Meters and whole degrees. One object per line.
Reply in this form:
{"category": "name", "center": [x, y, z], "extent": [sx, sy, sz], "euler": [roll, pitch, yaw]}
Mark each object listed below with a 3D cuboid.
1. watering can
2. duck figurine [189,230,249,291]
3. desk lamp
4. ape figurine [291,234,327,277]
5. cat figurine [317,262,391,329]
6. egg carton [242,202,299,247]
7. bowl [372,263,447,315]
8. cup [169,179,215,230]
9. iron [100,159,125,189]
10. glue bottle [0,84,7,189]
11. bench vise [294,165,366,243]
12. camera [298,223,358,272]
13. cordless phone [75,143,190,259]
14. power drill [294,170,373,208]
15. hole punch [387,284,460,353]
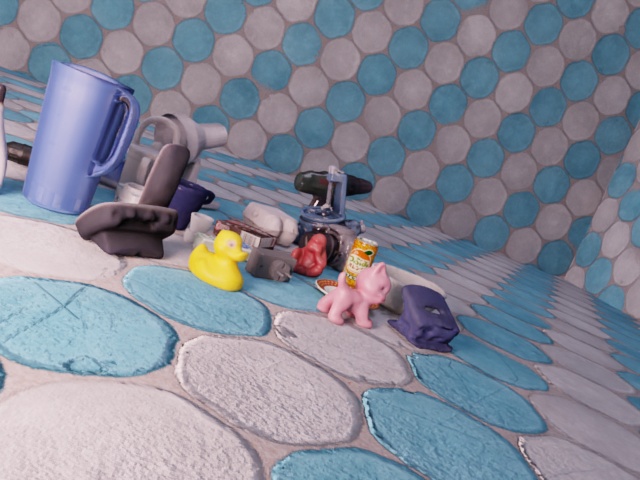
{"category": "watering can", "center": [-0.369, -0.176, 1.245], "extent": [0.101, 0.194, 0.172], "euler": [15, 12, -34]}
{"category": "duck figurine", "center": [-0.159, 0.024, 0.925], "extent": [0.104, 0.086, 0.078], "euler": [27, 11, 28]}
{"category": "desk lamp", "center": [-0.316, -0.195, 1.404], "extent": [0.117, 0.213, 0.204], "euler": [27, 11, 29]}
{"category": "ape figurine", "center": [-0.015, 0.030, 1.185], "extent": [0.077, 0.092, 0.076], "euler": [28, 12, 33]}
{"category": "cat figurine", "center": [0.072, 0.086, 0.989], "extent": [0.128, 0.118, 0.067], "euler": [13, 13, -40]}
{"category": "egg carton", "center": [-0.124, -0.040, 1.398], "extent": [0.108, 0.069, 0.149], "euler": [13, 13, -40]}
{"category": "bowl", "center": [0.172, 0.113, 1.183], "extent": [0.167, 0.075, 0.167], "euler": [21, 10, -3]}
{"category": "cup", "center": [-0.272, -0.068, 1.159], "extent": [0.091, 0.095, 0.118], "euler": [29, 13, 39]}
{"category": "iron", "center": [-0.517, -0.222, 1.334], "extent": [0.257, 0.141, 0.119], "euler": [26, 11, 27]}
{"category": "glue bottle", "center": [-0.523, -0.161, 0.899], "extent": [0.078, 0.173, 0.037], "euler": [13, 12, -39]}
{"category": "bench vise", "center": [0.036, -0.079, 1.503], "extent": [0.121, 0.220, 0.208], "euler": [29, 12, 37]}
{"category": "camera", "center": [0.012, 0.005, 1.351], "extent": [0.137, 0.101, 0.142], "euler": [13, 13, -42]}
{"category": "cordless phone", "center": [-0.281, -0.071, 0.890], "extent": [0.093, 0.185, 0.148], "euler": [26, 11, 28]}
{"category": "power drill", "center": [0.020, -0.095, 1.591], "extent": [0.230, 0.208, 0.075], "euler": [16, 11, -30]}
{"category": "hole punch", "center": [0.195, 0.141, 1.033], "extent": [0.109, 0.091, 0.100], "euler": [15, 11, -31]}
